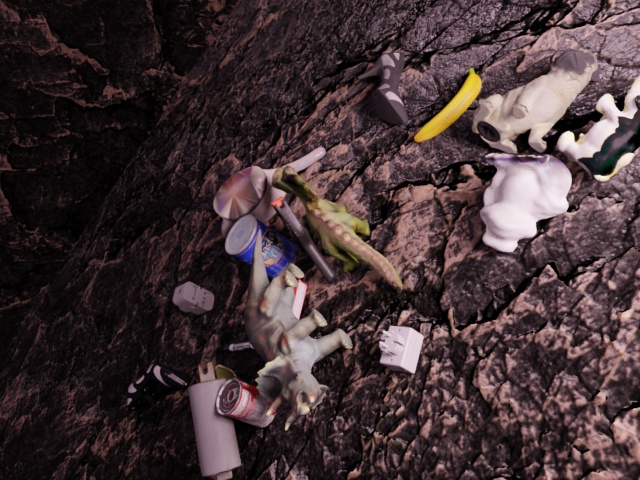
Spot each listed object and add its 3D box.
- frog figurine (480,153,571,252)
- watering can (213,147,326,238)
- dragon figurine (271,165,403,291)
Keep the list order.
[{"bbox_3d":[0.325,-0.059,0.824,0.138,0.123,0.158,10,105,43],"label":"frog figurine"},{"bbox_3d":[-0.136,-0.134,1.309,0.347,0.223,0.105,-46,75,5],"label":"watering can"},{"bbox_3d":[0.003,-0.053,1.044,0.122,0.239,0.416,-49,33,-1],"label":"dragon figurine"}]
